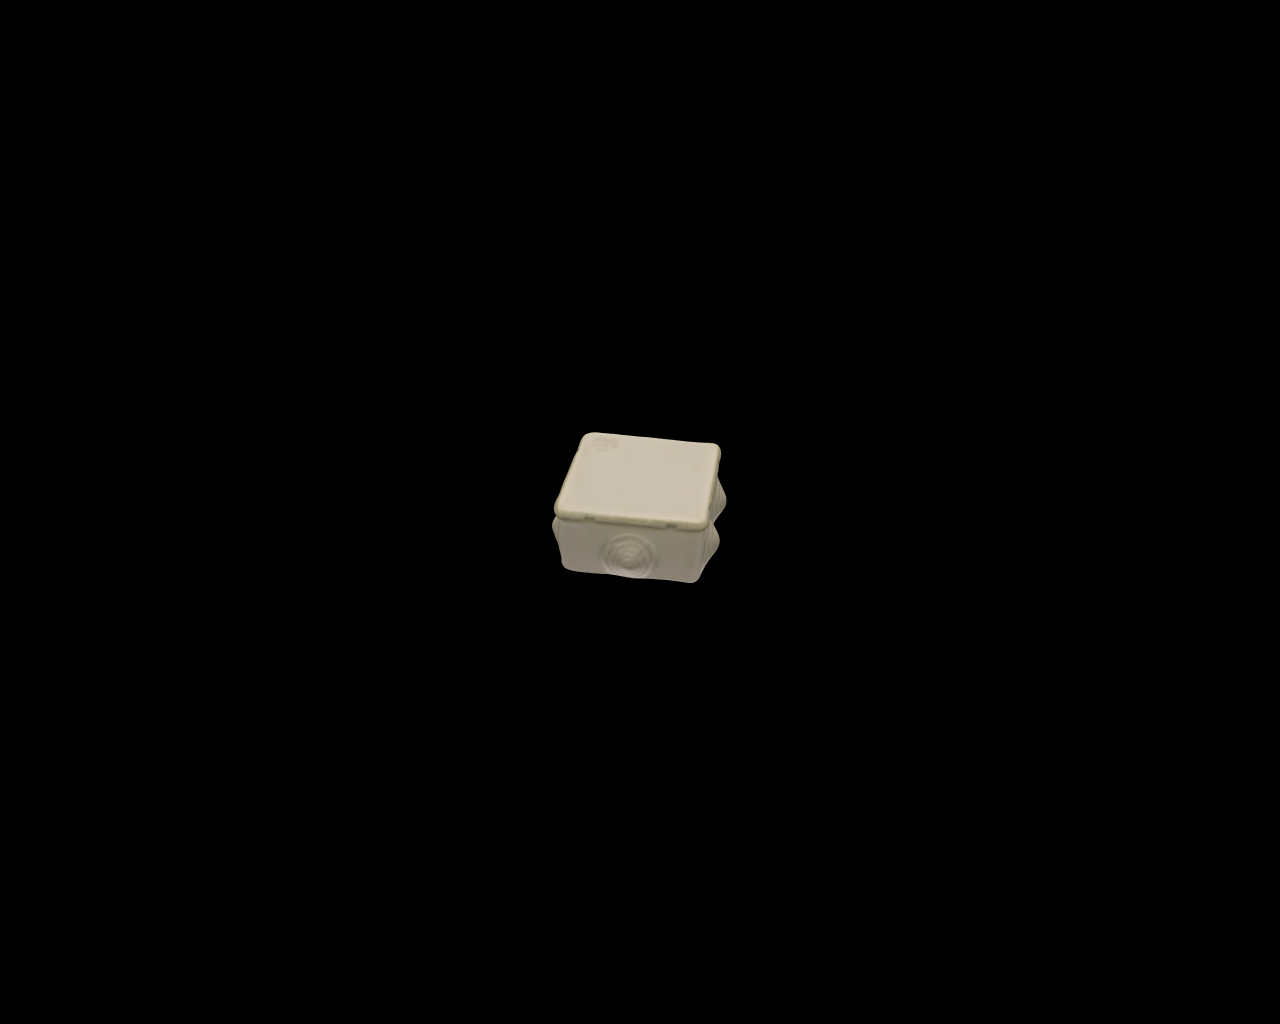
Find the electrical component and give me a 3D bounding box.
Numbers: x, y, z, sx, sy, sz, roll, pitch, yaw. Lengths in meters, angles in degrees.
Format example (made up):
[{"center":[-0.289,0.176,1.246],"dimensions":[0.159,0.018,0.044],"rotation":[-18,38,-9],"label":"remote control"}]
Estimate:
[{"center":[0.001,-0.003,0.650],"dimensions":[0.100,0.048,0.100],"rotation":[6,37,8],"label":"electrical component"}]
